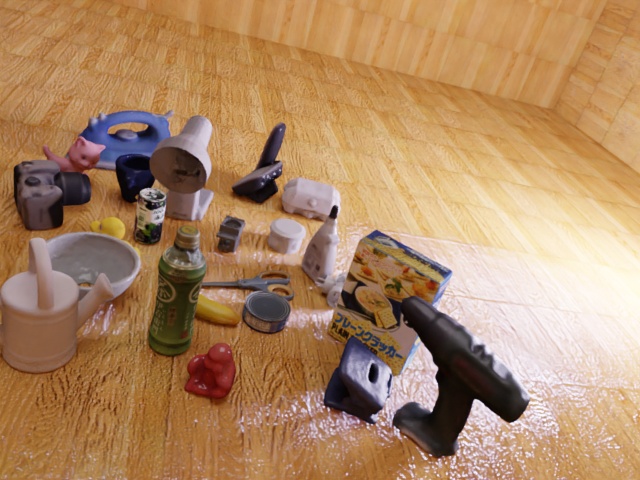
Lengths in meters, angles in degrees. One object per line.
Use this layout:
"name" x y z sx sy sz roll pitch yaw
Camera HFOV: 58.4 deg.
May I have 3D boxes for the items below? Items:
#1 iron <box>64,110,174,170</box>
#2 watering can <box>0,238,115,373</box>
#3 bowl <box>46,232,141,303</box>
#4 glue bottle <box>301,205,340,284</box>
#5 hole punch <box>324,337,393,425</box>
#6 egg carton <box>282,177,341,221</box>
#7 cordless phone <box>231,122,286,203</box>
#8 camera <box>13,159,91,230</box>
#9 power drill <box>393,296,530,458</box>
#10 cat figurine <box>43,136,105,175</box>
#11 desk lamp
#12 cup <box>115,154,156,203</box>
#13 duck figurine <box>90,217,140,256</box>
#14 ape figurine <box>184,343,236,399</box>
"iron" -0.471 -0.251 1.374 0.259 0.141 0.118 -6 37 -35
"watering can" -0.388 0.083 0.814 0.100 0.194 0.173 34 34 27
"bowl" -0.394 0.060 0.970 0.167 0.075 0.167 13 30 -8
"glue bottle" 0.011 0.004 1.177 0.037 0.173 0.078 -7 38 -36
"hole punch" 0.071 0.224 0.928 0.101 0.091 0.109 20 30 5
"egg carton" -0.021 -0.101 1.438 0.150 0.069 0.107 14 30 -7
"cordless phone" -0.142 -0.199 1.420 0.094 0.185 0.148 22 30 8
"camera" -0.527 -0.101 1.138 0.137 0.101 0.142 -6 37 -35
"power drill" 0.191 0.221 0.879 0.229 0.208 0.076 32 33 23
"cat figurine" -0.536 -0.178 1.243 0.128 0.118 0.067 3 33 -23
"desk lamp" -0.287 -0.150 1.234 0.118 0.213 0.203 15 30 -5
"cup" -0.403 -0.123 1.245 0.092 0.095 0.117 13 30 -9
"duck figurine" -0.382 0.001 1.062 0.104 0.086 0.077 21 30 5
"ape figurine" -0.157 0.191 0.860 0.076 0.092 0.077 -11 40 -39
